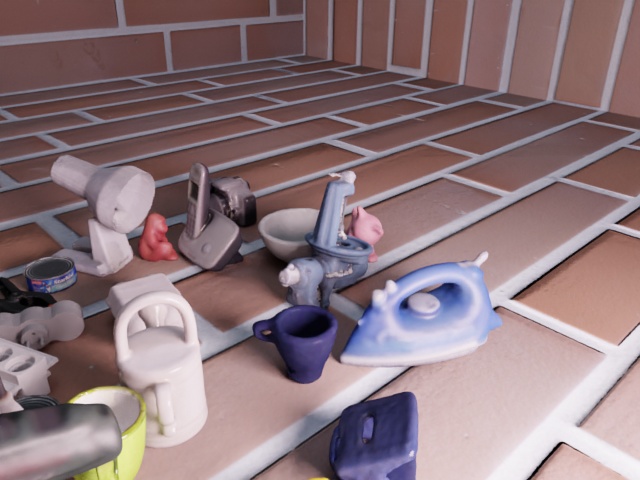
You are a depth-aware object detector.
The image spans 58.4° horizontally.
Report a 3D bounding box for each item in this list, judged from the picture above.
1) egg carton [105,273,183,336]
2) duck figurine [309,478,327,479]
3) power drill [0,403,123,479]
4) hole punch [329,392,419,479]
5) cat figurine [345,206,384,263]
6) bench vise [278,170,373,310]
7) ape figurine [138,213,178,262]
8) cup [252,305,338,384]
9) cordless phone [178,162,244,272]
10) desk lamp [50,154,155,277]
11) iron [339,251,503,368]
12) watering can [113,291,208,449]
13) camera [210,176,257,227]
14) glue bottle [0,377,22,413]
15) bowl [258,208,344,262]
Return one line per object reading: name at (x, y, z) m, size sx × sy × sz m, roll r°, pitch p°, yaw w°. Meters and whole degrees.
egg carton at (-0.269, 0.112, 0.903) m, size 0.107 × 0.069 × 0.149 m, roll -16°, pitch 31°, yaw -30°
duck figurine at (-0.003, 0.274, 0.570) m, size 0.077 × 0.086 × 0.105 m, roll 24°, pitch 35°, yaw 38°
power drill at (-0.282, 0.239, 0.493) m, size 0.230 × 0.208 × 0.075 m, roll -18°, pitch 32°, yaw -33°
hole punch at (0.062, 0.231, 0.651) m, size 0.101 × 0.091 × 0.108 m, roll 4°, pitch 27°, yaw 6°
cat figurine at (0.082, -0.018, 1.118) m, size 0.067 × 0.118 × 0.127 m, roll -4°, pitch 27°, yaw -10°
bench vise at (0.020, 0.006, 0.955) m, size 0.121 × 0.220 × 0.208 m, roll 10°, pitch 28°, yaw 18°
ape figurine at (-0.317, -0.008, 1.114) m, size 0.076 × 0.092 × 0.077 m, roll -2°, pitch 27°, yaw -5°
cup at (-0.035, 0.152, 0.801) m, size 0.117 × 0.095 × 0.091 m, roll 1°, pitch 27°, yaw 1°
cordless phone at (-0.212, -0.045, 1.087) m, size 0.094 × 0.185 × 0.147 m, roll -21°, pitch 34°, yaw -37°
desk lamp at (-0.405, -0.046, 1.051) m, size 0.202 × 0.214 × 0.118 m, roll 10°, pitch 28°, yaw 18°
iron at (0.148, 0.099, 0.860) m, size 0.259 × 0.141 × 0.118 m, roll -11°, pitch 29°, yaw -22°
watering can at (-0.200, 0.144, 0.702) m, size 0.101 × 0.194 × 0.172 m, roll -21°, pitch 34°, yaw -36°
camera at (-0.228, -0.086, 1.262) m, size 0.137 × 0.101 × 0.142 m, roll -22°, pitch 35°, yaw -38°
glue bottle at (-0.321, 0.206, 0.597) m, size 0.077 × 0.173 × 0.037 m, roll 22°, pitch 34°, yaw 36°
bowl at (-0.037, 0.002, 1.123) m, size 0.167 × 0.075 × 0.167 m, roll 1°, pitch 27°, yaw 0°
